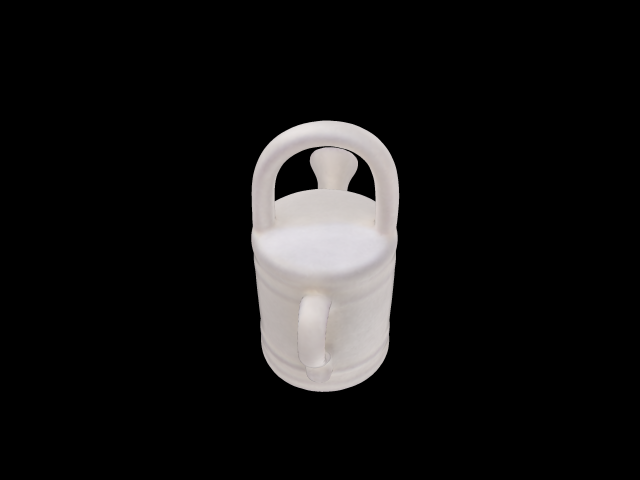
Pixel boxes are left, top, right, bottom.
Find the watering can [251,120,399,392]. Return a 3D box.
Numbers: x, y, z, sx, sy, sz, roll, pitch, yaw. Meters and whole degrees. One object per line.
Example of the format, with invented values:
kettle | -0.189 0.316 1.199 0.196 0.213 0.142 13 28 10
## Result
watering can | 0.001 0.001 0.400 0.101 0.194 0.172 -11 40 -13
